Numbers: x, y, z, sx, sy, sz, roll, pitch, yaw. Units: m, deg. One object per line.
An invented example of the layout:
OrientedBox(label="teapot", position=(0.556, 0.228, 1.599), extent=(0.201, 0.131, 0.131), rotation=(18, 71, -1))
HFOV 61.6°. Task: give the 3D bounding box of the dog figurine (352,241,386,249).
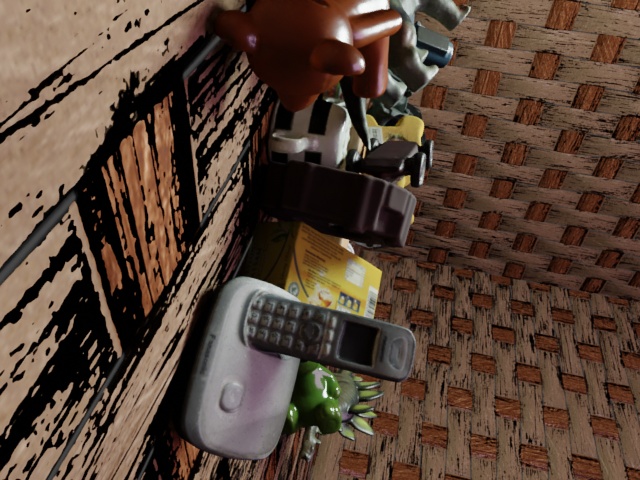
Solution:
OrientedBox(label="dog figurine", position=(0.099, -0.097, 1.107), extent=(0.108, 0.191, 0.219), rotation=(-56, -179, 37))

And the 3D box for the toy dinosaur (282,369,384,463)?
OrientedBox(label="toy dinosaur", position=(0.034, 0.341, 1.171), extent=(0.471, 0.199, 0.105), rotation=(-49, 152, -73))

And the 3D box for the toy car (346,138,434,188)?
OrientedBox(label="toy car", position=(0.088, -0.092, 0.652), extent=(0.202, 0.089, 0.053), rotation=(-50, 146, -68))

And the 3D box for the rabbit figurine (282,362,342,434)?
OrientedBox(label="rabbit figurine", position=(-0.015, 0.235, 0.957), extent=(0.159, 0.121, 0.170), rotation=(-57, 143, -61))

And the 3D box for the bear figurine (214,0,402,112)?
OrientedBox(label="bear figurine", position=(-0.002, -0.152, 0.439), extent=(0.131, 0.120, 0.196), rotation=(99, 8, -45))

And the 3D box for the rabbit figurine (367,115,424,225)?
OrientedBox(label="rabbit figurine", position=(0.098, -0.095, 0.848), extent=(0.173, 0.122, 0.162), rotation=(126, -47, -67))

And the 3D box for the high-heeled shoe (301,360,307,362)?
OrientedBox(label="high-heeled shoe", position=(-0.043, 0.129, 0.883), extent=(0.249, 0.145, 0.086), rotation=(-146, -118, -67))

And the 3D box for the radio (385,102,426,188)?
OrientedBox(label="radio", position=(0.136, -0.176, 1.025), extent=(0.131, 0.073, 0.230), rotation=(-53, -163, 32))

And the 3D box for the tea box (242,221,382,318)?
OrientedBox(label="tea box", position=(-0.006, 0.053, 0.607), extent=(0.169, 0.068, 0.098), rotation=(33, 64, -45))

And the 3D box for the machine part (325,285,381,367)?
OrientedBox(label="machine part", position=(0.042, 0.160, 1.129), extent=(0.201, 0.087, 0.201), rotation=(-57, 174, 3))

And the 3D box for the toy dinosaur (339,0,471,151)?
OrientedBox(label="toy dinosaur", position=(0.063, -0.273, 0.651), extent=(0.131, 0.192, 0.405), rotation=(-44, -169, 39))

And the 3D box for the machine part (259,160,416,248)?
OrientedBox(label="machine part", position=(0.018, -0.035, 0.591), extent=(0.179, 0.179, 0.056), rotation=(44, 61, -82))

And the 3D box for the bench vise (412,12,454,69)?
OrientedBox(label="bench vise", position=(0.117, -0.352, 1.010), extent=(0.241, 0.223, 0.128), rotation=(-15, -101, 62))

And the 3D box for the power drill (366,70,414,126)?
OrientedBox(label="power drill", position=(0.078, -0.209, 0.978), extent=(0.207, 0.086, 0.232), rotation=(-41, -158, 43))

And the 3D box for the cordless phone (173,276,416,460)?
OrientedBox(label="cordless phone", position=(-0.017, 0.120, 0.462), extent=(0.088, 0.184, 0.146), rotation=(96, 7, -69))
